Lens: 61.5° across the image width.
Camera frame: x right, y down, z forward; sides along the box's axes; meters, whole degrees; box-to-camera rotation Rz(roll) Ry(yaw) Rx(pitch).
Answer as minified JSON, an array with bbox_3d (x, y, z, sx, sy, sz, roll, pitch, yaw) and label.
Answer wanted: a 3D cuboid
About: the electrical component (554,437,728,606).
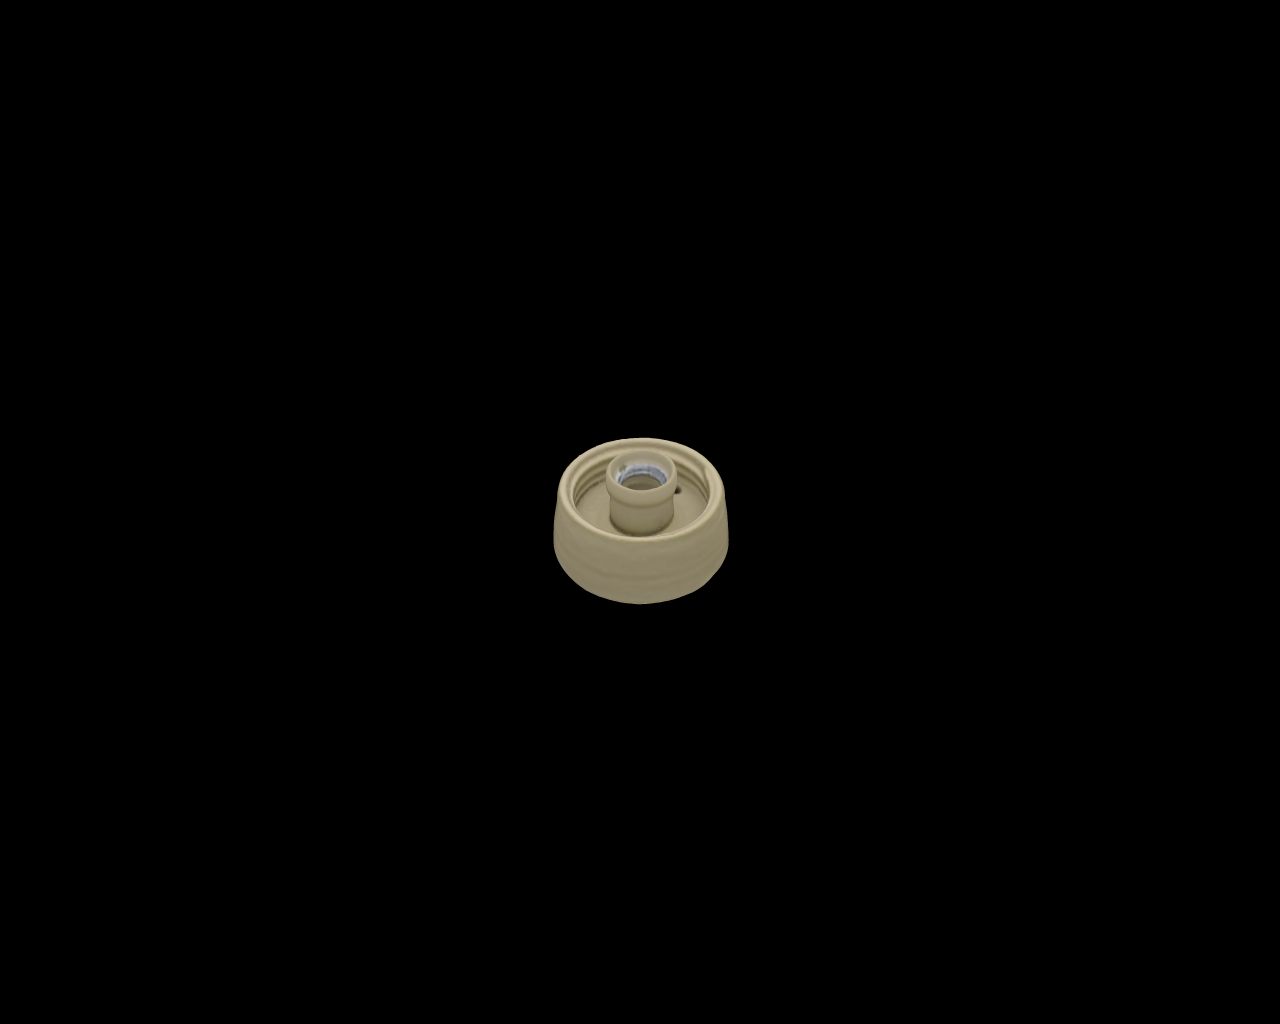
[{"bbox_3d":[0.001,-0.003,0.650,0.108,0.060,0.108,0,40,0],"label":"electrical component"}]
